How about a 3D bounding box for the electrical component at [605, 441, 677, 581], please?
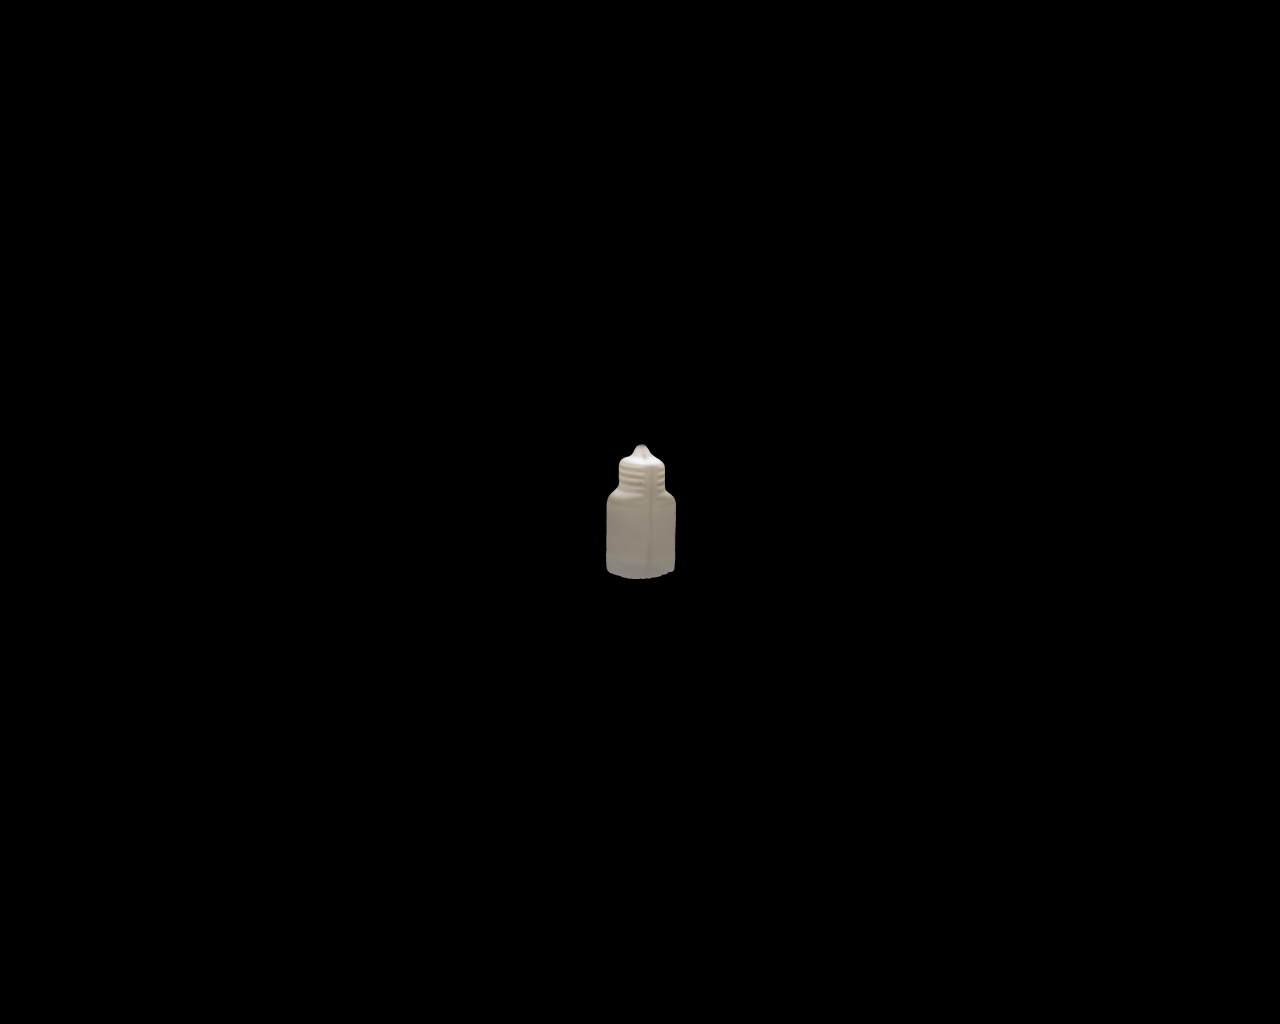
[{"bbox_3d":[0.001,-0.003,0.650,0.043,0.080,0.043,0,11,0],"label":"electrical component"}]
